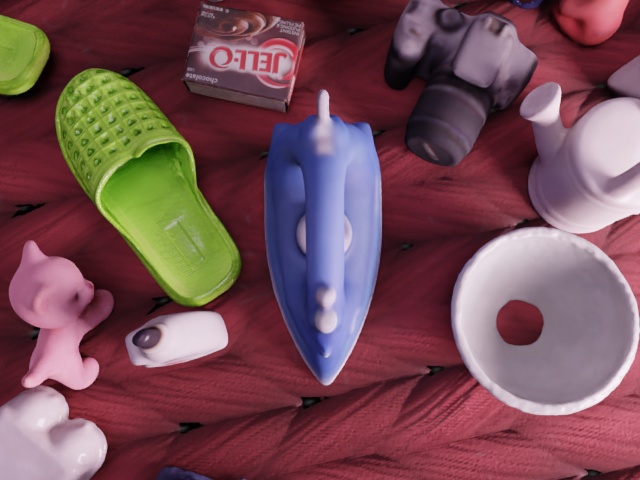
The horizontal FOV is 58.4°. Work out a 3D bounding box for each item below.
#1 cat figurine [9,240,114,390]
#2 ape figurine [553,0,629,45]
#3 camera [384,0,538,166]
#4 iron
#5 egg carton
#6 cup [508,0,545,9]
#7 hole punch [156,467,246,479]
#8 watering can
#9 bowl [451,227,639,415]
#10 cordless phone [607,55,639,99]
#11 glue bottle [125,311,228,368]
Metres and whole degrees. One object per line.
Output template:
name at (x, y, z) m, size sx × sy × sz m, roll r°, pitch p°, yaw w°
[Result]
cat figurine at (-0.240, 0.070, 0.512) m, size 0.067 × 0.118 × 0.128 m, roll 7°, pitch 79°, yaw 1°
ape figurine at (0.287, -0.252, 0.589) m, size 0.078 × 0.092 × 0.076 m, roll -8°, pitch 80°, yaw -2°
camera at (0.125, -0.154, 0.565) m, size 0.143 × 0.101 × 0.137 m, roll 27°, pitch 80°, yaw 5°
iron at (0.005, 0.002, 0.515) m, size 0.118 × 0.141 × 0.258 m, roll -2°, pitch 79°, yaw -1°
egg carton at (-0.268, 0.211, 0.510) m, size 0.107 × 0.069 × 0.150 m, roll 36°, pitch 81°, yaw 6°
cup at (0.216, -0.278, 0.592) m, size 0.118 × 0.095 × 0.091 m, roll -35°, pitch 81°, yaw -6°
hole punch at (-0.116, 0.259, 0.491) m, size 0.101 × 0.091 × 0.109 m, roll 16°, pitch 80°, yaw 3°
watering can at (0.258, -0.075, 0.504) m, size 0.173 × 0.194 × 0.101 m, roll 10°, pitch 79°, yaw 2°
bowl at (0.198, 0.075, 0.537) m, size 0.167 × 0.075 × 0.167 m, roll 0°, pitch 79°, yaw 0°
cordless phone at (0.374, -0.179, 0.529) m, size 0.147 × 0.185 × 0.094 m, roll -34°, pitch 81°, yaw -6°
glue bottle at (-0.127, 0.084, 0.482) m, size 0.078 × 0.173 × 0.037 m, roll -20°, pitch 80°, yaw -4°
